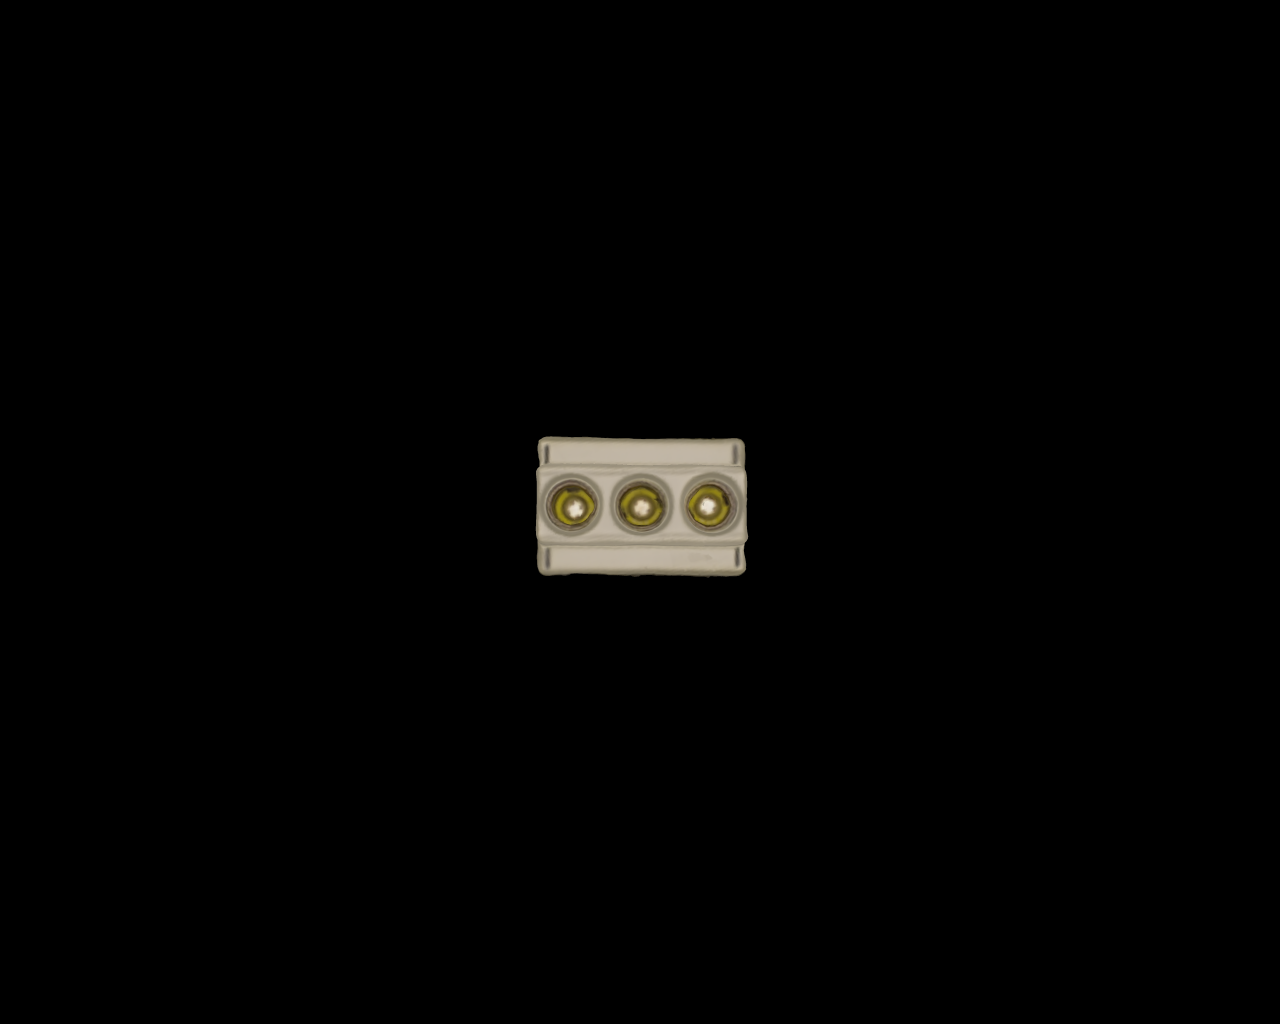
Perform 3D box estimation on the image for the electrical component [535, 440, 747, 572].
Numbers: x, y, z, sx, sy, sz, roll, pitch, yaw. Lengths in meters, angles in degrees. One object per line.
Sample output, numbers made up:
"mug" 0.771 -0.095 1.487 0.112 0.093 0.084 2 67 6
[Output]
"electrical component" 0.001 -0.003 0.650 0.121 0.078 0.063 0 -4 0
